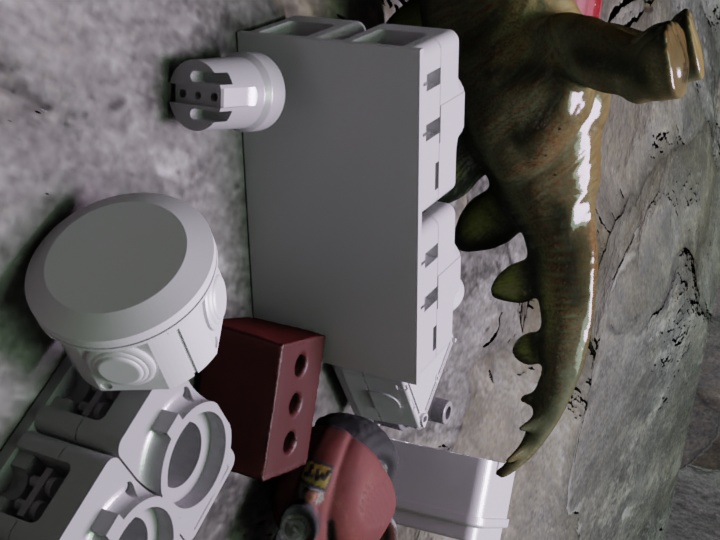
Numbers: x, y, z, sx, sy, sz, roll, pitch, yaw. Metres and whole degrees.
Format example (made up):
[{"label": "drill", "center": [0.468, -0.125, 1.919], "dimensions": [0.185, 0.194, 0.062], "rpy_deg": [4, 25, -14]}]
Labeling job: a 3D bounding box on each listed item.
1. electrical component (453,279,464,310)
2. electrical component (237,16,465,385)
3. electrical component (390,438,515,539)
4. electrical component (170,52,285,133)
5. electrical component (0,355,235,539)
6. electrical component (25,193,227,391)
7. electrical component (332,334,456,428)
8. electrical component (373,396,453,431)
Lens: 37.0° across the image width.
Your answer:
[{"label": "electrical component", "center": [0.051, 0.002, 0.804], "dimensions": [0.045, 0.045, 0.055], "rpy_deg": [-63, 150, -30]}, {"label": "electrical component", "center": [-0.003, -0.041, 0.603], "dimensions": [0.060, 0.105, 0.186], "rpy_deg": [-39, 134, -54]}, {"label": "electrical component", "center": [0.049, 0.159, 0.786], "dimensions": [0.078, 0.113, 0.057], "rpy_deg": [29, 72, -64]}, {"label": "electrical component", "center": [-0.066, -0.087, 0.531], "dimensions": [0.046, 0.040, 0.040], "rpy_deg": [-18, 116, -54]}, {"label": "electrical component", "center": [-0.121, 0.118, 0.475], "dimensions": [0.150, 0.062, 0.089], "rpy_deg": [-62, 150, -31]}, {"label": "electrical component", "center": [-0.097, 0.010, 0.461], "dimensions": [0.051, 0.080, 0.080], "rpy_deg": [78, 33, -50]}, {"label": "electrical component", "center": [0.025, 0.053, 0.758], "dimensions": [0.061, 0.061, 0.096], "rpy_deg": [70, 35, -46]}, {"label": "electrical component", "center": [0.037, 0.098, 0.792], "dimensions": [0.048, 0.062, 0.048], "rpy_deg": [-37, 132, -55]}]
